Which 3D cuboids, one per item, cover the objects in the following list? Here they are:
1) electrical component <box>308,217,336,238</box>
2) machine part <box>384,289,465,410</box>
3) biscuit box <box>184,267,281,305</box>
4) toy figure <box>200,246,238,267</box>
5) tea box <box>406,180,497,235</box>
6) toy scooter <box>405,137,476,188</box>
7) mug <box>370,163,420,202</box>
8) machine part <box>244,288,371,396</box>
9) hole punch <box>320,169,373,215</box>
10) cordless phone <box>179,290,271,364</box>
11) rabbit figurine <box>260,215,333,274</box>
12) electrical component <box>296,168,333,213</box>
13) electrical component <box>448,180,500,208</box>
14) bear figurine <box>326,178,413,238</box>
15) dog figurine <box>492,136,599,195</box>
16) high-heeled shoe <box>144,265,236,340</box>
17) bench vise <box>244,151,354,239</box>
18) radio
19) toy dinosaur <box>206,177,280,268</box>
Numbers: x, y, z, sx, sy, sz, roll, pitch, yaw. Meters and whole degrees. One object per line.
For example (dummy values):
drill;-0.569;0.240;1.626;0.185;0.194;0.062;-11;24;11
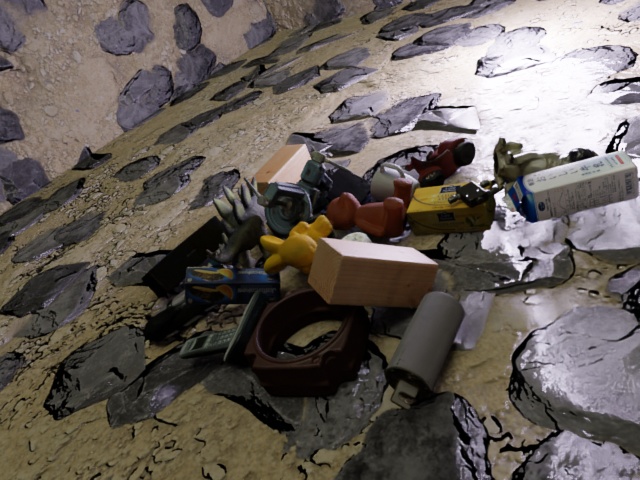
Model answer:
electrical component;-0.003;-0.004;1.269;0.075;0.047;0.119;-24;30;0
machine part;0.171;0.166;0.865;0.079;0.079;0.243;3;41;37
biscuit box;-0.186;0.099;1.155;0.203;0.062;0.059;0;32;-8
toy figure;-0.262;0.068;1.333;0.154;0.058;0.064;-40;-4;-22
tea box;0.283;-0.068;1.152;0.170;0.068;0.098;-6;36;29
toy scooter;0.289;-0.196;1.339;0.184;0.075;0.135;-41;34;-17
mug;0.187;-0.135;1.291;0.107;0.109;0.081;21;46;31
machine part;-0.021;0.177;0.973;0.202;0.087;0.201;-6;35;25
hole punch;0.067;-0.102;1.352;0.116;0.092;0.142;31;57;24
cordless phone;-0.188;0.184;1.082;0.184;0.088;0.147;-14;33;25
rabbit figurine;-0.043;0.015;1.125;0.162;0.121;0.173;-5;4;5
electrical component;-0.006;-0.129;1.453;0.115;0.058;0.134;-21;31;9
electrical component;0.308;-0.091;1.083;0.094;0.021;0.063;-24;33;-2
bear figurine;0.099;-0.074;1.201;0.196;0.131;0.120;15;43;19
dog figurine;0.481;-0.164;1.154;0.191;0.121;0.172;-5;37;4
high-heeled shoe;-0.298;0.147;1.252;0.145;0.086;0.249;-40;-1;38
bench vise;-0.060;-0.102;1.211;0.129;0.240;0.223;41;107;20
radio;-0.339;0.044;1.361;0.229;0.073;0.131;-44;8;-31
toy dinosaur;-0.175;-0.030;1.261;0.105;0.198;0.472;-21;23;11
